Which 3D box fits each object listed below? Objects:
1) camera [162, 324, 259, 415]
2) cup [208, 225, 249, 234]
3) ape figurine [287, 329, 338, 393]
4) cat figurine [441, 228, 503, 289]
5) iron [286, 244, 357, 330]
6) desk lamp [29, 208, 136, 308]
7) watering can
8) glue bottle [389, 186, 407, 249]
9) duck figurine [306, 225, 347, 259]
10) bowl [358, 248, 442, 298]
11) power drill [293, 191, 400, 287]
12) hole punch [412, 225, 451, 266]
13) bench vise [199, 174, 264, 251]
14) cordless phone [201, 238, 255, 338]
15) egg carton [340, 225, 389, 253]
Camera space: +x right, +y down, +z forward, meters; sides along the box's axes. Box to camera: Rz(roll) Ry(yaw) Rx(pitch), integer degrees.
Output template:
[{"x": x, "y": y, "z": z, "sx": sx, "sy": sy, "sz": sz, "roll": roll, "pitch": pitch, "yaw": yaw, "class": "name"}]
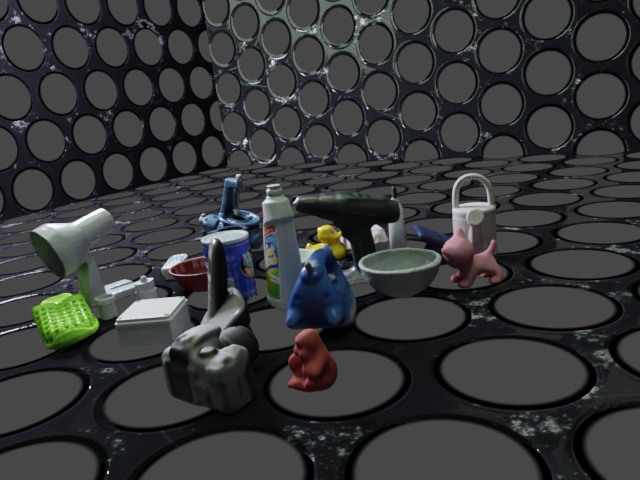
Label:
[{"x": -0.147, "y": 0.175, "z": 0.860, "sx": 0.142, "sy": 0.101, "sz": 0.137, "roll": 4, "pitch": 18, "yaw": 37, "class": "camera"}, {"x": -0.242, "y": 0.016, "z": 1.526, "sx": 0.117, "sy": 0.095, "sz": 0.092, "roll": -1, "pitch": 16, "yaw": 21, "class": "cup"}, {"x": -0.014, "y": 0.172, "z": 0.828, "sx": 0.076, "sy": 0.092, "sz": 0.077, "roll": -9, "pitch": 15, "yaw": -6, "class": "ape figurine"}, {"x": 0.303, "y": 0.033, "z": 1.164, "sx": 0.128, "sy": 0.118, "sz": 0.067, "roll": -9, "pitch": 15, "yaw": -7, "class": "cat figurine"}, {"x": 0.007, "y": 0.076, "z": 1.089, "sx": 0.118, "sy": 0.141, "sz": 0.258, "roll": -4, "pitch": 15, "yaw": 11, "class": "iron"}, {"x": -0.532, "y": 0.045, "z": 1.312, "sx": 0.117, "sy": 0.214, "sz": 0.204, "roll": 6, "pitch": 19, "yaw": 41, "class": "desk lamp"}, {"x": 0.361, "y": -0.057, "z": 1.331, "sx": 0.101, "sy": 0.194, "sz": 0.172, "roll": -9, "pitch": 15, "yaw": -7, "class": "watering can"}, {"x": 0.190, "y": -0.048, "z": 1.418, "sx": 0.037, "sy": 0.173, "sz": 0.078, "roll": -3, "pitch": 15, "yaw": 15, "class": "glue bottle"}, {"x": 0.013, "y": 0.005, "z": 1.468, "sx": 0.104, "sy": 0.086, "sz": 0.077, "roll": -6, "pitch": 15, "yaw": 3, "class": "duck figurine"}, {"x": 0.164, "y": 0.073, "z": 1.162, "sx": 0.167, "sy": 0.075, "sz": 0.167, "roll": -6, "pitch": 15, "yaw": 2, "class": "bowl"}, {"x": 0.065, "y": -0.008, "z": 1.251, "sx": 0.230, "sy": 0.208, "sz": 0.075, "roll": -10, "pitch": 15, "yaw": -10, "class": "power drill"}, {"x": 0.268, "y": 0.008, "z": 1.330, "sx": 0.101, "sy": 0.091, "sz": 0.108, "roll": -7, "pitch": 15, "yaw": 0, "class": "hole punch"}, {"x": -0.269, "y": -0.076, "z": 1.644, "sx": 0.207, "sy": 0.220, "sz": 0.121, "roll": -4, "pitch": 15, "yaw": 12, "class": "bench vise"}, {"x": -0.175, "y": 0.096, "z": 1.006, "sx": 0.094, "sy": 0.185, "sz": 0.147, "roll": -12, "pitch": 15, "yaw": -18, "class": "cordless phone"}, {"x": 0.111, "y": 0.000, "z": 1.477, "sx": 0.107, "sy": 0.069, "sz": 0.150, "roll": -10, "pitch": 15, "yaw": -10, "class": "egg carton"}]
